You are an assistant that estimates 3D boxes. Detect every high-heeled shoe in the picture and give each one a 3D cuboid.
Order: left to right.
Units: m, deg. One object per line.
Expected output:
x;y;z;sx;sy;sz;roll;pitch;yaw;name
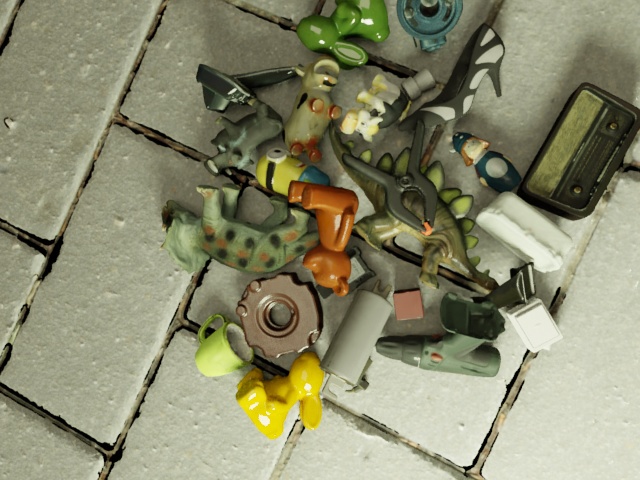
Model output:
0.245;-0.306;1.018;0.249;0.086;0.145;-23;103;-9;high-heeled shoe

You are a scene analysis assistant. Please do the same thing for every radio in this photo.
0.476;-0.155;0.987;0.131;0.073;0.229;29;93;10;radio

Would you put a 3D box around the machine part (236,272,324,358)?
-0.080;0.150;1.080;0.179;0.056;0.179;0;88;9;machine part

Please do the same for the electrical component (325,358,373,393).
0.057;0.253;1.060;0.102;0.045;0.078;32;65;7;electrical component

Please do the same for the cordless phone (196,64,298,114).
-0.137;-0.315;1.064;0.184;0.146;0.088;-11;97;8;cordless phone

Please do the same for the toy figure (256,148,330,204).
-0.045;-0.116;1.073;0.180;0.082;0.089;33;91;7;toy figure

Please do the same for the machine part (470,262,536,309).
0.336;0.094;0.969;0.139;0.039;0.084;-21;118;-21;machine part

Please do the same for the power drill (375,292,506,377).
0.223;0.179;0.961;0.232;0.207;0.086;13;49;3;power drill

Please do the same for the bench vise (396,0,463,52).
0.196;-0.465;0.976;0.129;0.241;0.223;-2;103;6;bench vise

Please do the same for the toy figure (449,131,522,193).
0.314;-0.153;1.025;0.064;0.057;0.154;-40;79;-23;toy figure

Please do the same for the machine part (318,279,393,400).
0.068;0.182;1.017;0.079;0.079;0.243;27;73;10;machine part

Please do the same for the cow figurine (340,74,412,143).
0.107;-0.238;1.021;0.098;0.068;0.167;34;54;3;cow figurine

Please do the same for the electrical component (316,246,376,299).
0.044;0.072;1.066;0.119;0.047;0.075;-31;83;6;electrical component

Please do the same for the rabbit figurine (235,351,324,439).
-0.058;0.296;1.043;0.173;0.122;0.162;-38;85;-10;rabbit figurine

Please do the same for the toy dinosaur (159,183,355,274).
-0.144;0.000;1.072;0.405;0.131;0.192;17;107;1;toy dinosaur

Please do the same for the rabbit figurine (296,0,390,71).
0.040;-0.413;1.055;0.170;0.121;0.159;-28;105;-7;rabbit figurine

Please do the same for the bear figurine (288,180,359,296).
0.002;-0.002;0.977;0.132;0.120;0.195;7;101;-23;bear figurine

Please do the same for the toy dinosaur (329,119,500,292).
0.162;-0.064;1.029;0.472;0.105;0.198;39;87;9;toy dinosaur

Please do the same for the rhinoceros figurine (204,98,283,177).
-0.158;-0.202;1.095;0.190;0.073;0.112;-32;79;16;rhinoceros figurine

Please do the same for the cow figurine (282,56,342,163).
-0.015;-0.266;1.059;0.127;0.085;0.194;50;123;48;cow figurine
